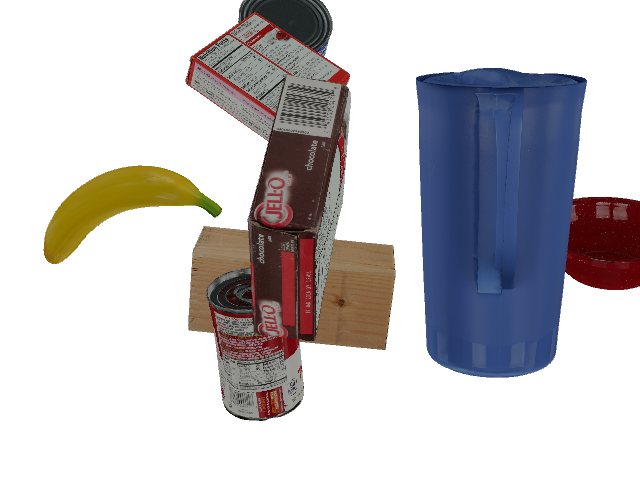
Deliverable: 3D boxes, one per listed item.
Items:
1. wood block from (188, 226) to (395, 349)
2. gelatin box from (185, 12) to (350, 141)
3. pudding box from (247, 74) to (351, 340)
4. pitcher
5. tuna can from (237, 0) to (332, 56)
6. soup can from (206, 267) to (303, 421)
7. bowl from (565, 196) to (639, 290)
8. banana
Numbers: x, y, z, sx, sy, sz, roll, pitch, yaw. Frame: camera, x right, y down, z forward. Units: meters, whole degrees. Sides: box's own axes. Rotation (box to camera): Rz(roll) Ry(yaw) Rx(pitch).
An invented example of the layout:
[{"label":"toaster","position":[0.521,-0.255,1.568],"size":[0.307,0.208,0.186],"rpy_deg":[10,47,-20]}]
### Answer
[{"label":"wood block","position":[-0.030,0.049,1.126],"size":[0.206,0.091,0.090],"rpy_deg":[6,19,0]},{"label":"gelatin box","position":[-0.036,-0.111,0.739],"size":[0.089,0.030,0.073],"rpy_deg":[35,52,12]},{"label":"pudding box","position":[-0.011,-0.017,0.566],"size":[0.039,0.113,0.090],"rpy_deg":[9,-41,5]},{"label":"pitcher","position":[0.140,-0.015,0.859],"size":[0.149,0.243,0.145],"rpy_deg":[-10,16,-34]},{"label":"tuna can","position":[-0.034,-0.191,0.974],"size":[0.086,0.086,0.034],"rpy_deg":[0,-31,-12]},{"label":"soup can","position":[-0.050,0.081,0.834],"size":[0.068,0.102,0.068],"rpy_deg":[-4,26,2]},{"label":"bowl","position":[0.315,0.008,1.160],"size":[0.162,0.055,0.162],"rpy_deg":[-2,27,1]},{"label":"banana","position":[-0.186,-0.027,0.956],"size":[0.198,0.069,0.037],"rpy_deg":[-14,17,28]}]
